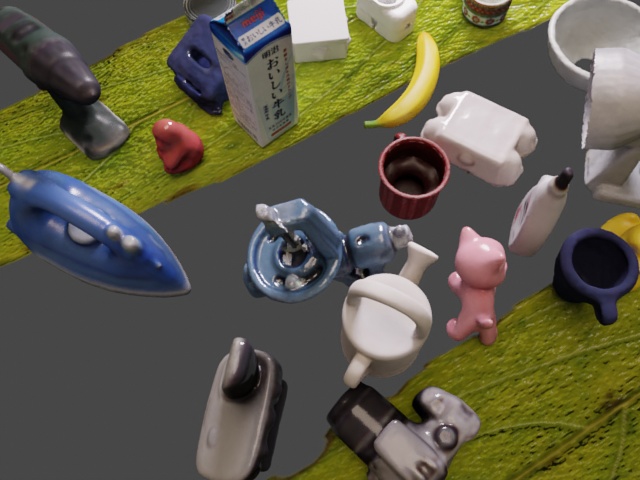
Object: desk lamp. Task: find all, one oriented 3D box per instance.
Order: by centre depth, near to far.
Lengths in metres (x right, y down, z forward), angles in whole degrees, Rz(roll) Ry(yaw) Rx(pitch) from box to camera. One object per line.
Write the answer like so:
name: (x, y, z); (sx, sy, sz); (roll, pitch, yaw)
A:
desk lamp: (0.409, -0.139, 0.722); (0.203, 0.213, 0.118); (12, 68, 6)

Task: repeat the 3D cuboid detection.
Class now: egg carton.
egg carton: (0.222, -0.141, 0.805); (0.150, 0.069, 0.107); (29, 71, 12)

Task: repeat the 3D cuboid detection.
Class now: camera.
camera: (0.086, 0.212, 0.642); (0.136, 0.101, 0.143); (40, 73, 16)

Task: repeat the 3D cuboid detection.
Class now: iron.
iron: (-0.285, -0.014, 0.722); (0.258, 0.141, 0.119); (26, 70, 11)

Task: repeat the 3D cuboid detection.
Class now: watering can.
watering can: (0.075, 0.082, 0.646); (0.101, 0.194, 0.173); (8, 67, 5)

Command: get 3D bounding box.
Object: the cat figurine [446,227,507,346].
cat figurine: (0.195, 0.053, 0.697); (0.067, 0.118, 0.128); (2, 67, 2)

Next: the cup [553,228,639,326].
cup: (0.331, 0.056, 0.706); (0.091, 0.095, 0.118); (-3, 67, 0)

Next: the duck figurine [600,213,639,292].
duck figurine: (0.399, 0.007, 0.730); (0.077, 0.086, 0.104); (12, 68, 6)

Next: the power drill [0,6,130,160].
power drill: (-0.336, -0.202, 0.765); (0.229, 0.208, 0.076); (41, 74, 16)

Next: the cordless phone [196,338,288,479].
cordless phone: (-0.093, 0.182, 0.612); (0.094, 0.185, 0.147); (6, 67, 4)

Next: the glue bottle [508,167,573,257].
glue bottle: (0.276, -0.043, 0.706); (0.037, 0.173, 0.078); (13, 68, 7)

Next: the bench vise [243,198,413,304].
bench vise: (0.001, -0.007, 0.671); (0.207, 0.220, 0.121); (-27, 69, -10)

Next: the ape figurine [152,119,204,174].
ape figurine: (-0.206, -0.138, 0.799); (0.076, 0.092, 0.078); (5, 67, 3)

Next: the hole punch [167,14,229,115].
hole punch: (-0.166, -0.260, 0.850); (0.108, 0.091, 0.101); (42, 74, 17)

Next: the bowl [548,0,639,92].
bowl: (0.414, -0.279, 0.856); (0.167, 0.075, 0.167); (0, 67, 1)
